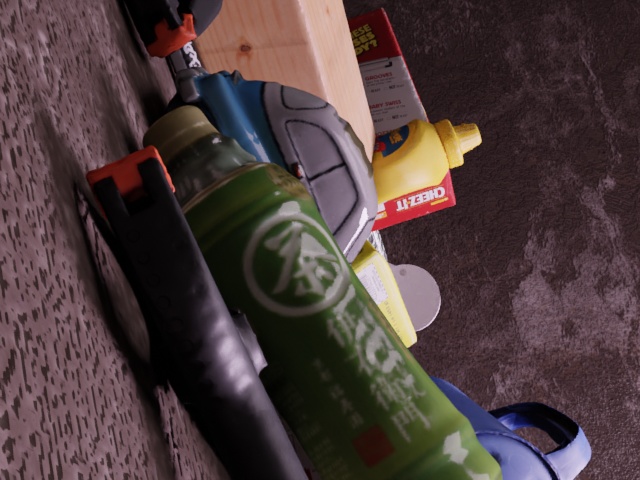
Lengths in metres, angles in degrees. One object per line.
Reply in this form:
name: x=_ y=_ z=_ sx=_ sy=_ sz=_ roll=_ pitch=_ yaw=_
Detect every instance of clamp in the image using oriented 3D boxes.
clamp: x=-0.105 y=-0.200 z=0.649 sx=0.164 sy=0.036 sz=0.210 roll=39 pitch=33 yaw=-42
clamp: x=-0.036 y=0.051 z=0.393 sx=0.171 sy=0.039 sz=0.120 roll=65 pitch=-13 yaw=-22

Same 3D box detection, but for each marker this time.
marker: x=-0.088 y=-0.116 z=0.696 sx=0.020 sy=0.020 sz=0.121 roll=-5 pitch=75 yaw=-85

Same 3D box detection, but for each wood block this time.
wood block: x=-0.026 y=-0.127 z=0.796 sx=0.090 sy=0.091 sz=0.206 roll=-76 pitch=157 yaw=-43

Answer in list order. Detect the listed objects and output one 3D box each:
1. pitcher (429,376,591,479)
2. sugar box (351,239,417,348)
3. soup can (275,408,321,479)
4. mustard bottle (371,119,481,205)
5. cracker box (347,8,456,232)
pitcher: x=0.119 y=0.191 z=0.921 sx=0.243 sy=0.149 sz=0.145 roll=-133 pitch=-121 yaw=-80
sugar box: x=-0.005 y=0.001 z=0.735 sx=0.176 sy=0.048 sz=0.093 roll=46 pitch=-14 yaw=46
soup can: x=0.011 y=0.116 z=0.535 sx=0.068 sy=0.068 sz=0.102 roll=60 pitch=11 yaw=-66
mustard bottle: x=0.044 y=-0.058 z=0.905 sx=0.096 sy=0.191 sz=0.058 roll=-98 pitch=169 yaw=-76
cracker box: x=0.020 y=-0.106 z=1.039 sx=0.072 sy=0.164 sz=0.214 roll=67 pitch=5 yaw=-57
